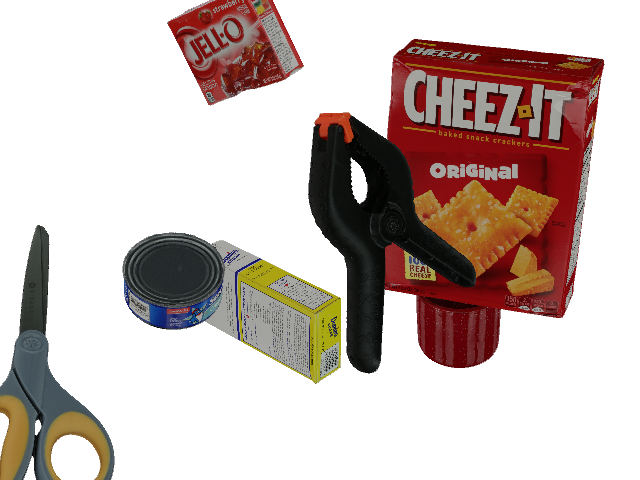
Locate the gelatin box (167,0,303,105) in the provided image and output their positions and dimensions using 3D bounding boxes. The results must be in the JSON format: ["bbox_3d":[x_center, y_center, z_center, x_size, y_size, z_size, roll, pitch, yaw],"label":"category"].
[{"bbox_3d":[-0.066,-0.149,0.812,0.089,0.073,0.030,-11,22,41],"label":"gelatin box"}]

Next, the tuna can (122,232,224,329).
[{"bbox_3d":[-0.125,0.035,0.909,0.086,0.034,0.086,4,44,-4],"label":"tuna can"}]

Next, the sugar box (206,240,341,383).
[{"bbox_3d":[-0.056,0.073,1.134,0.176,0.093,0.048,27,40,36],"label":"sugar box"}]

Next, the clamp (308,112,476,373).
[{"bbox_3d":[0.033,0.000,0.707,0.039,0.171,0.120,-4,36,50],"label":"clamp"}]

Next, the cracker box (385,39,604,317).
[{"bbox_3d":[0.140,-0.051,0.902,0.164,0.214,0.072,10,25,18],"label":"cracker box"}]

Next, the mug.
[{"bbox_3d":[0.146,0.066,1.062,0.117,0.081,0.093,-29,43,-29],"label":"mug"}]

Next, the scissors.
[{"bbox_3d":[-0.151,0.074,0.618,0.096,0.201,0.016,17,-44,-5],"label":"scissors"}]
